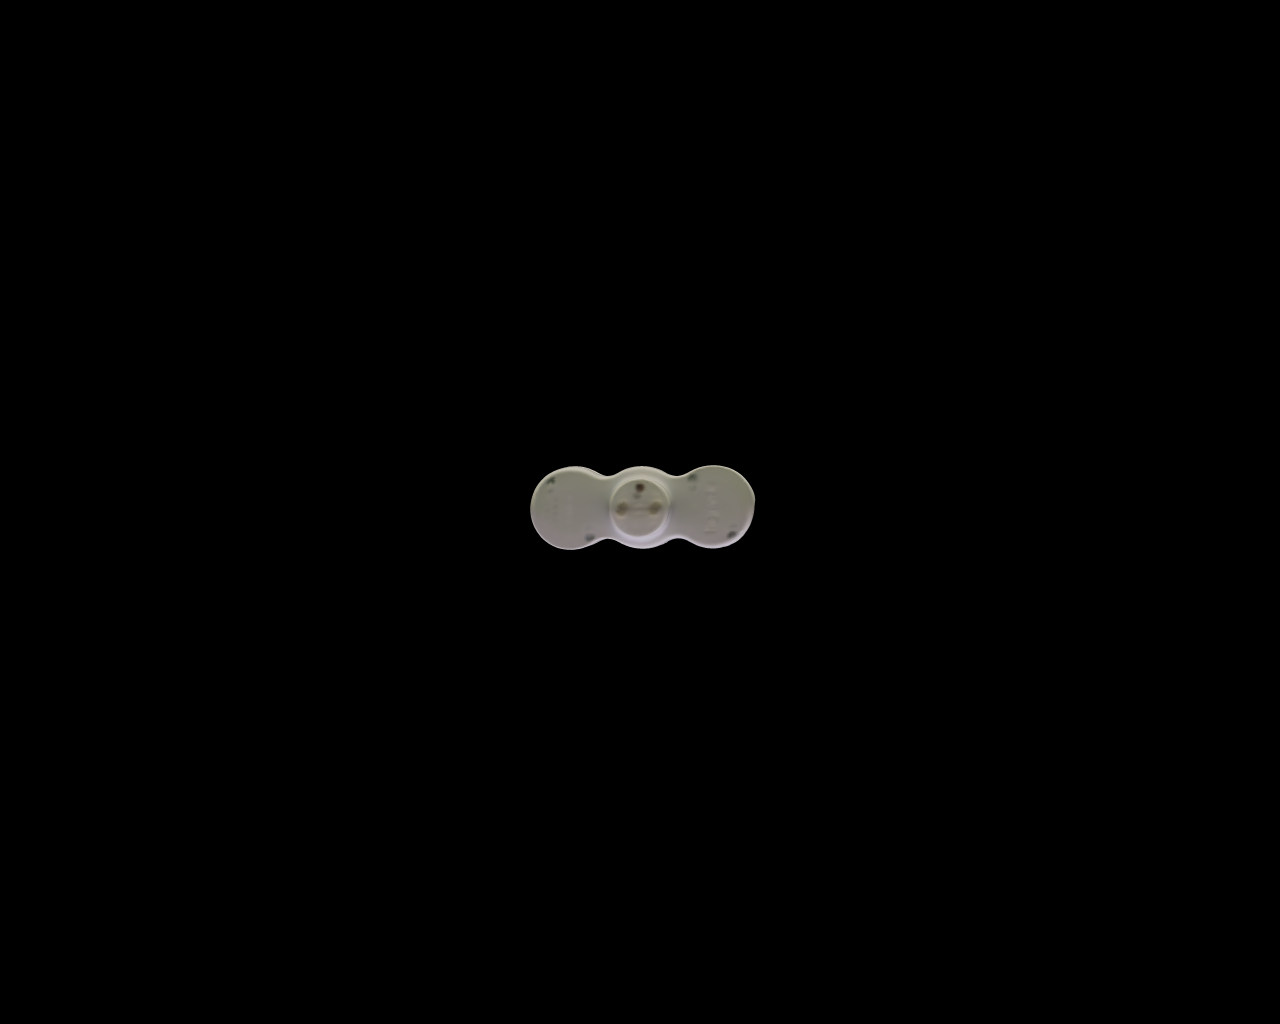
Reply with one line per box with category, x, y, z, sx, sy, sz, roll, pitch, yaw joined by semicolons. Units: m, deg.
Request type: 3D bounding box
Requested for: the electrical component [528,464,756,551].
electrical component;0.001;-0.003;0.650;0.138;0.052;0.074;0;0;4
